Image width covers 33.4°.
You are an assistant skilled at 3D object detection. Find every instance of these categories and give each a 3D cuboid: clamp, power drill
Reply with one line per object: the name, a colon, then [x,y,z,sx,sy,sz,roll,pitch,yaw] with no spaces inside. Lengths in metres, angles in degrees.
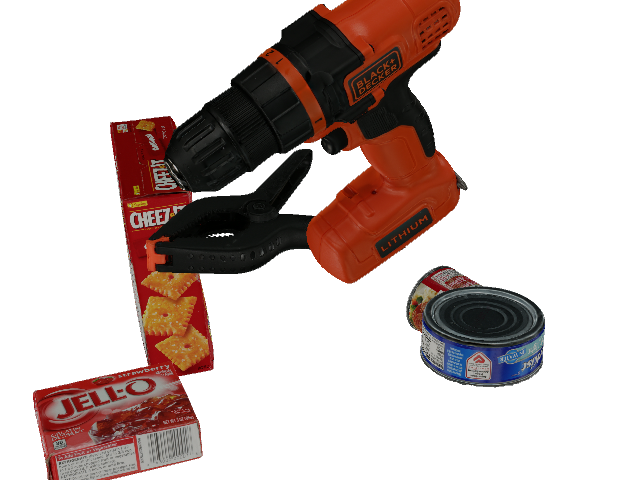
clamp: [-0.052,-0.020,0.898,0.209,0.036,0.165,-13,36,-22]
power drill: [0.011,-0.051,0.626,0.184,0.057,0.187,-35,-32,-8]

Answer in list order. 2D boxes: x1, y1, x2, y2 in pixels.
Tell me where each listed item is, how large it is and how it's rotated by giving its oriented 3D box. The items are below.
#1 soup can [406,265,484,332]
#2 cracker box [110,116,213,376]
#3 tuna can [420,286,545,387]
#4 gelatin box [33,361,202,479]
soup can: [0.137,0.074,0.971,0.068,0.068,0.102,0,23,-41]
cracker box: [-0.159,0.006,1.076,0.072,0.214,0.164,-9,34,-10]
tuna can: [0.113,0.065,0.742,0.086,0.034,0.086,-1,25,0]
gelatin box: [-0.122,0.109,0.638,0.089,0.030,0.073,-10,25,-17]
